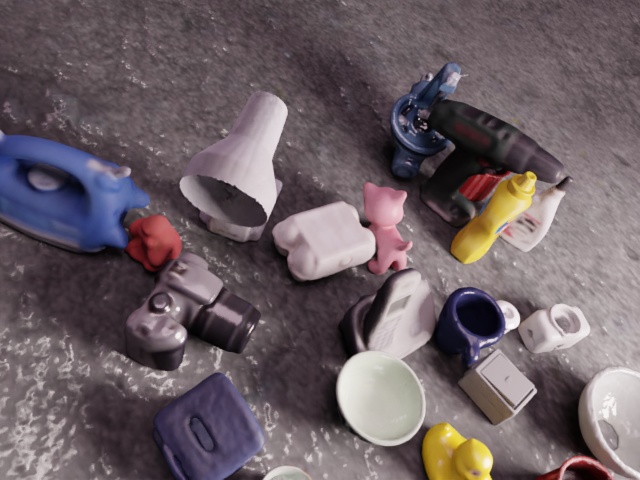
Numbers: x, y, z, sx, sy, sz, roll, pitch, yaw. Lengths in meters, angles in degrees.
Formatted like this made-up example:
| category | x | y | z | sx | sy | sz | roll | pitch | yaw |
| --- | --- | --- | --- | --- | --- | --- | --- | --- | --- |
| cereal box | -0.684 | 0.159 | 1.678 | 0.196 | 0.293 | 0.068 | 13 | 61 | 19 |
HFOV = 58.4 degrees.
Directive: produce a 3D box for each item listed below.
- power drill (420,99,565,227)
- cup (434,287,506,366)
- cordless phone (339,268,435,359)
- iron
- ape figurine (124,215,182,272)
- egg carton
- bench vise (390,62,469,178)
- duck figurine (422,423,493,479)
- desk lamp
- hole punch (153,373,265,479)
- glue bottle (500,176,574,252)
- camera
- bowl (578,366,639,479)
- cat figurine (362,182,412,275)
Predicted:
| category | x | y | z | sx | sy | sz | roll | pitch | yaw |
| --- | --- | --- | --- | --- | --- | --- | --- | --- | --- |
| power drill | 0.263 | -0.120 | 0.961 | 0.229 | 0.208 | 0.076 | 41 | 53 | 11 |
| cup | 0.206 | 0.139 | 0.827 | 0.092 | 0.095 | 0.118 | 19 | 52 | -6 |
| cordless phone | 0.113 | 0.090 | 0.771 | 0.148 | 0.185 | 0.094 | -23 | 66 | -32 |
| iron | -0.361 | -0.084 | 0.748 | 0.258 | 0.141 | 0.118 | 18 | 52 | -7 |
| ape figurine | -0.223 | -0.003 | 0.772 | 0.076 | 0.092 | 0.077 | -1 | 56 | -21 |
| egg carton | 0.008 | 0.003 | 0.868 | 0.151 | 0.069 | 0.107 | -19 | 64 | -30 |
| bench vise | 0.182 | -0.246 | 1.014 | 0.122 | 0.219 | 0.207 | 4 | 55 | -17 |
| duck figurine | 0.181 | 0.277 | 0.725 | 0.078 | 0.086 | 0.104 | -13 | 61 | -27 |
| desk lamp | -0.110 | -0.089 | 0.798 | 0.118 | 0.213 | 0.203 | 22 | 51 | -4 |
| hole punch | -0.127 | 0.223 | 0.647 | 0.101 | 0.091 | 0.108 | -26 | 68 | -33 |
| glue bottle | 0.372 | -0.052 | 0.975 | 0.078 | 0.173 | 0.037 | 32 | 51 | 5 |
| camera | -0.152 | 0.096 | 0.722 | 0.137 | 0.100 | 0.143 | 28 | 51 | 0 |
| bowl | 0.438 | 0.274 | 0.830 | 0.168 | 0.074 | 0.167 | 10 | 53 | -13 |
| cat figurine | 0.105 | -0.026 | 0.894 | 0.067 | 0.117 | 0.127 | -11 | 60 | -26 |
